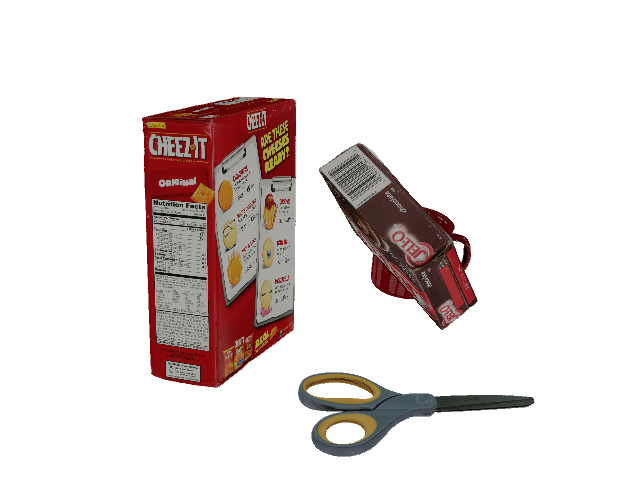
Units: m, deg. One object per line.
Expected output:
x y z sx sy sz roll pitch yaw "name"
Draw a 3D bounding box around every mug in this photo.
0.114 0.015 1.223 0.117 0.081 0.093 4 25 -3 "mug"

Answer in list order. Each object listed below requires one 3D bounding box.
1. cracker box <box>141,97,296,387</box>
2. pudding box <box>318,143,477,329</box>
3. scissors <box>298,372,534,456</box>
-0.081 -0.006 0.894 0.072 0.214 0.164 5 14 20 "cracker box"
0.054 -0.003 0.731 0.039 0.114 0.090 -36 -35 -3 "pudding box"
0.078 0.151 0.897 0.202 0.016 0.096 8 39 6 "scissors"
